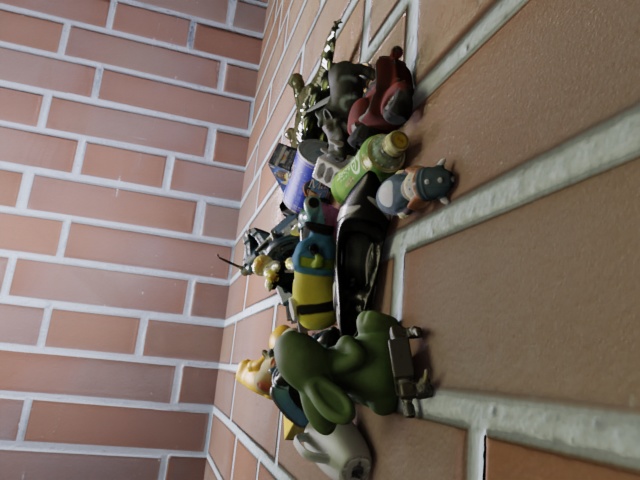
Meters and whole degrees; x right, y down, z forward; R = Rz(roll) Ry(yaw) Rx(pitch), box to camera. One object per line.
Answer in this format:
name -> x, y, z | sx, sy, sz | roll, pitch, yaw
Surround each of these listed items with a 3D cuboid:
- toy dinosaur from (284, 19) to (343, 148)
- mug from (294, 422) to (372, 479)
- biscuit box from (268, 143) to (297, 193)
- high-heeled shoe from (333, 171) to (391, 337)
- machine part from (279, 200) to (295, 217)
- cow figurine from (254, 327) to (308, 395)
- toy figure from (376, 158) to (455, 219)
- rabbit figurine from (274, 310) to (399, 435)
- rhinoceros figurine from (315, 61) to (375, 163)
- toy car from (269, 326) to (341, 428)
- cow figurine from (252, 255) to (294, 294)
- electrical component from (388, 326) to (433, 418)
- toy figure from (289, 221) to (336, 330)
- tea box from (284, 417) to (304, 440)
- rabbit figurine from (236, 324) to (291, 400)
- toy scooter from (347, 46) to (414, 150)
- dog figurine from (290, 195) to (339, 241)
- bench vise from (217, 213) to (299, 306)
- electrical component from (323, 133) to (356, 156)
toy dinosaur -> -0.011, -0.317, 1.298 | 0.199, 0.105, 0.470 | -109, 21, -46
mug -> 0.022, 0.309, 0.793 | 0.107, 0.109, 0.080 | 23, 96, 62
biscuit box -> -0.069, -0.159, 1.311 | 0.202, 0.059, 0.063 | 64, -131, -70
high-heeled shoe -> 0.056, 0.030, 0.820 | 0.145, 0.086, 0.248 | -69, -18, -52
machine part -> -0.056, -0.073, 1.315 | 0.084, 0.039, 0.139 | -59, 32, -2
cow figurine -> -0.075, 0.251, 1.117 | 0.195, 0.085, 0.127 | -48, -16, -58
toy figure -> 0.124, -0.065, 0.721 | 0.064, 0.058, 0.154 | 60, 162, -4
rabbit figurine -> 0.017, 0.183, 0.741 | 0.121, 0.170, 0.159 | 119, 156, -53
rhinoceros figurine -> 0.048, -0.238, 0.994 | 0.073, 0.112, 0.190 | 167, 107, -71
toy car -> -0.020, 0.214, 0.882 | 0.161, 0.109, 0.103 | -48, 20, -22
cow figurine -> -0.054, 0.082, 1.075 | 0.098, 0.167, 0.068 | -114, 40, -67
electrical component -> 0.111, 0.156, 0.663 | 0.102, 0.045, 0.078 | -93, -10, -46
toy figure -> -0.005, 0.062, 0.899 | 0.089, 0.082, 0.180 | 14, 98, 37
tea box -> -0.018, 0.294, 1.005 | 0.098, 0.068, 0.169 | -98, 21, -46
rabbit figurine -> -0.110, 0.284, 1.285 | 0.173, 0.122, 0.162 | -65, 14, -13
toy scooter -> 0.101, -0.230, 0.869 | 0.184, 0.075, 0.135 | 150, 127, -67
dog figurine -> -0.002, -0.003, 1.066 | 0.219, 0.108, 0.191 | 144, 131, -76
bench vise -> -0.094, 0.058, 1.219 | 0.224, 0.128, 0.241 | -32, 57, 14
electrical component -> 0.043, -0.214, 1.125 | 0.119, 0.048, 0.074 | -153, 74, -75
